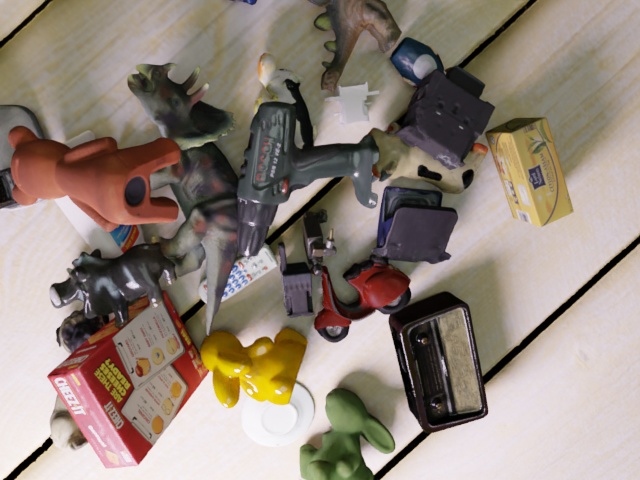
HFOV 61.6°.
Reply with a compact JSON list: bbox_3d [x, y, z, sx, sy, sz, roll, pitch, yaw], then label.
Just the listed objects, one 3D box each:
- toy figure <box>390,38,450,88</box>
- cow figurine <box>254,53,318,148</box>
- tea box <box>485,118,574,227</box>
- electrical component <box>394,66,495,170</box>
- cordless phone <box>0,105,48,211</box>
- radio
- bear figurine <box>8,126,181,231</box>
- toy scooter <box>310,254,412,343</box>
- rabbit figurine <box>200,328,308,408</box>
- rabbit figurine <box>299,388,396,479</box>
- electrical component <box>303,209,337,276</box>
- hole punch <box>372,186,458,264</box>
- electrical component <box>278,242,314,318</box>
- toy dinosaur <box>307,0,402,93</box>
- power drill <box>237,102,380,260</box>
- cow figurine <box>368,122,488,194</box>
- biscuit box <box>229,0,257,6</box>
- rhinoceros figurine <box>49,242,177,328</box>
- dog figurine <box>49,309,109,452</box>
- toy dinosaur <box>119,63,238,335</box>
[{"bbox_3d":[0.184,-0.262,0.870,0.154,0.058,0.064,33,132,-16],"label":"toy figure"},{"bbox_3d":[-0.051,-0.201,0.833,0.098,0.068,0.167,-5,105,-14],"label":"cow figurine"},{"bbox_3d":[0.352,-0.116,0.906,0.068,0.098,0.169,-23,106,-4],"label":"tea box"},{"bbox_3d":[0.193,-0.191,0.816,0.115,0.058,0.134,27,84,-13],"label":"electrical component"},{"bbox_3d":[-0.442,-0.107,0.725,0.089,0.184,0.146,-13,104,-2],"label":"cordless phone"},{"bbox_3d":[0.211,0.220,0.960,0.131,0.073,0.229,-16,103,-7],"label":"radio"},{"bbox_3d":[-0.297,-0.083,0.696,0.196,0.132,0.120,14,110,25],"label":"bear figurine"},{"bbox_3d":[0.057,0.081,0.908,0.184,0.075,0.135,-29,103,2],"label":"toy scooter"},{"bbox_3d":[-0.120,0.207,0.874,0.173,0.162,0.121,22,106,5],"label":"rabbit figurine"},{"bbox_3d":[0.050,0.349,0.939,0.159,0.121,0.170,8,85,-5],"label":"rabbit figurine"},{"bbox_3d":[-0.002,-0.003,0.871,0.045,0.102,0.078,-9,128,-6],"label":"electrical component"},{"bbox_3d":[0.156,-0.027,0.905,0.142,0.092,0.115,3,124,-15],"label":"hole punch"},{"bbox_3d":[-0.041,0.061,0.886,0.048,0.075,0.119,-5,99,-8],"label":"electrical component"},{"bbox_3d":[0.074,-0.447,0.790,0.198,0.105,0.471,20,93,-10],"label":"toy dinosaur"},{"bbox_3d":[-0.020,-0.084,0.803,0.207,0.086,0.231,1,103,-10],"label":"power drill"},{"bbox_3d":[0.163,-0.132,0.880,0.195,0.085,0.127,21,90,-14],"label":"cow figurine"},{"bbox_3d":[-0.107,-0.453,0.777,0.063,0.059,0.202,6,100,-11],"label":"biscuit box"},{"bbox_3d":[-0.297,0.062,0.759,0.190,0.073,0.112,-20,119,20],"label":"rhinoceros figurine"},{"bbox_3d":[-0.387,0.221,0.855,0.172,0.121,0.190,-29,90,-6],"label":"dog figurine"},{"bbox_3d":[-0.180,-0.066,0.819,0.192,0.131,0.404,-24,110,-4],"label":"toy dinosaur"}]
